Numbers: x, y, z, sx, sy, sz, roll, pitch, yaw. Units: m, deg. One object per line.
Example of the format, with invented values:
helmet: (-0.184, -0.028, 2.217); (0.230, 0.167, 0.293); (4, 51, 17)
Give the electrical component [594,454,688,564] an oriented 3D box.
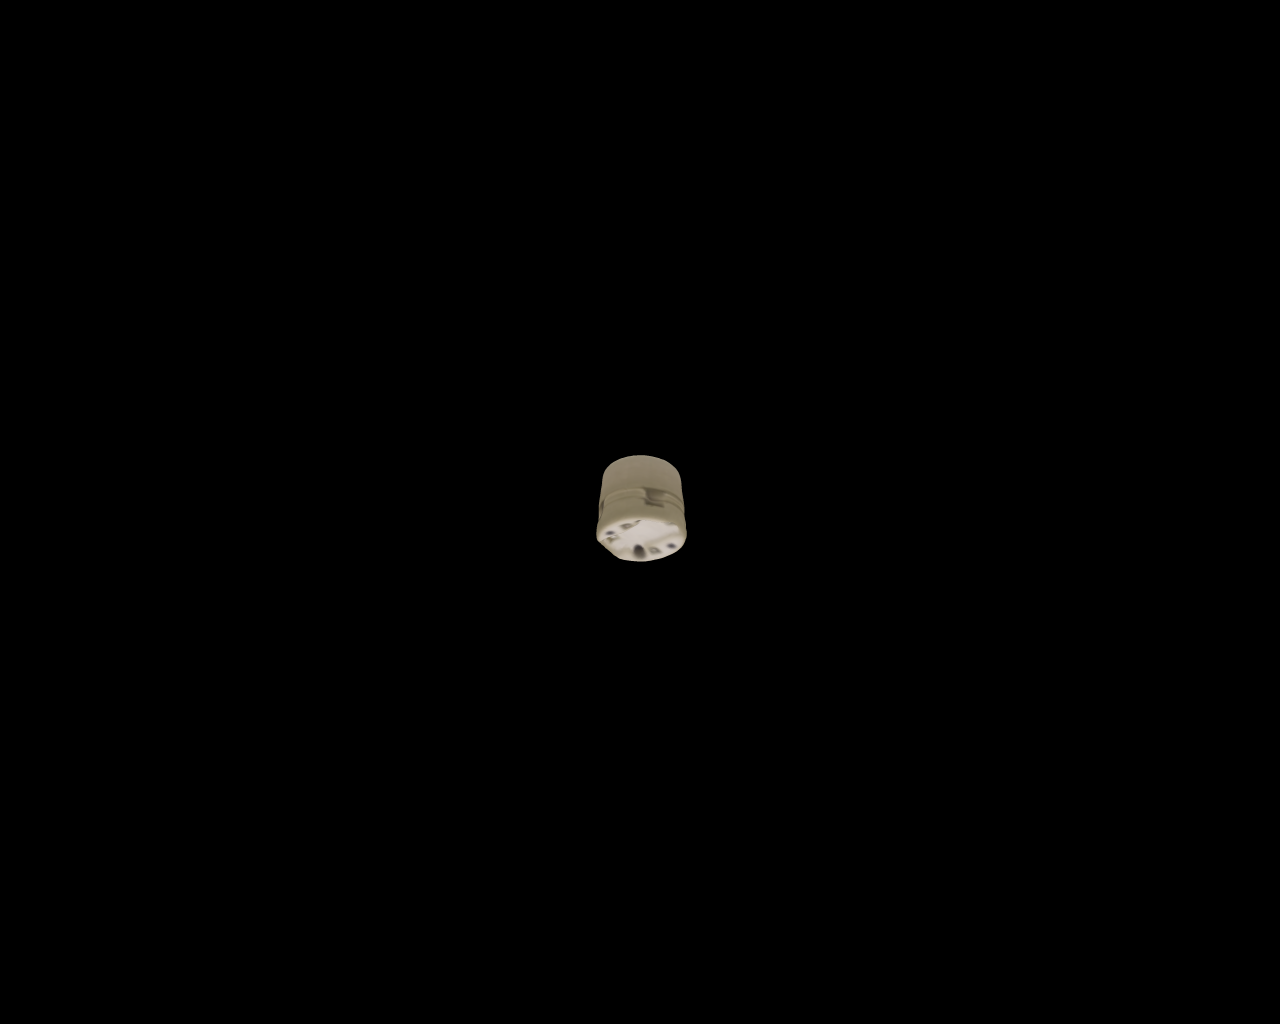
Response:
electrical component: (0.001, -0.003, 0.650); (0.055, 0.047, 0.055); (0, -33, 0)
